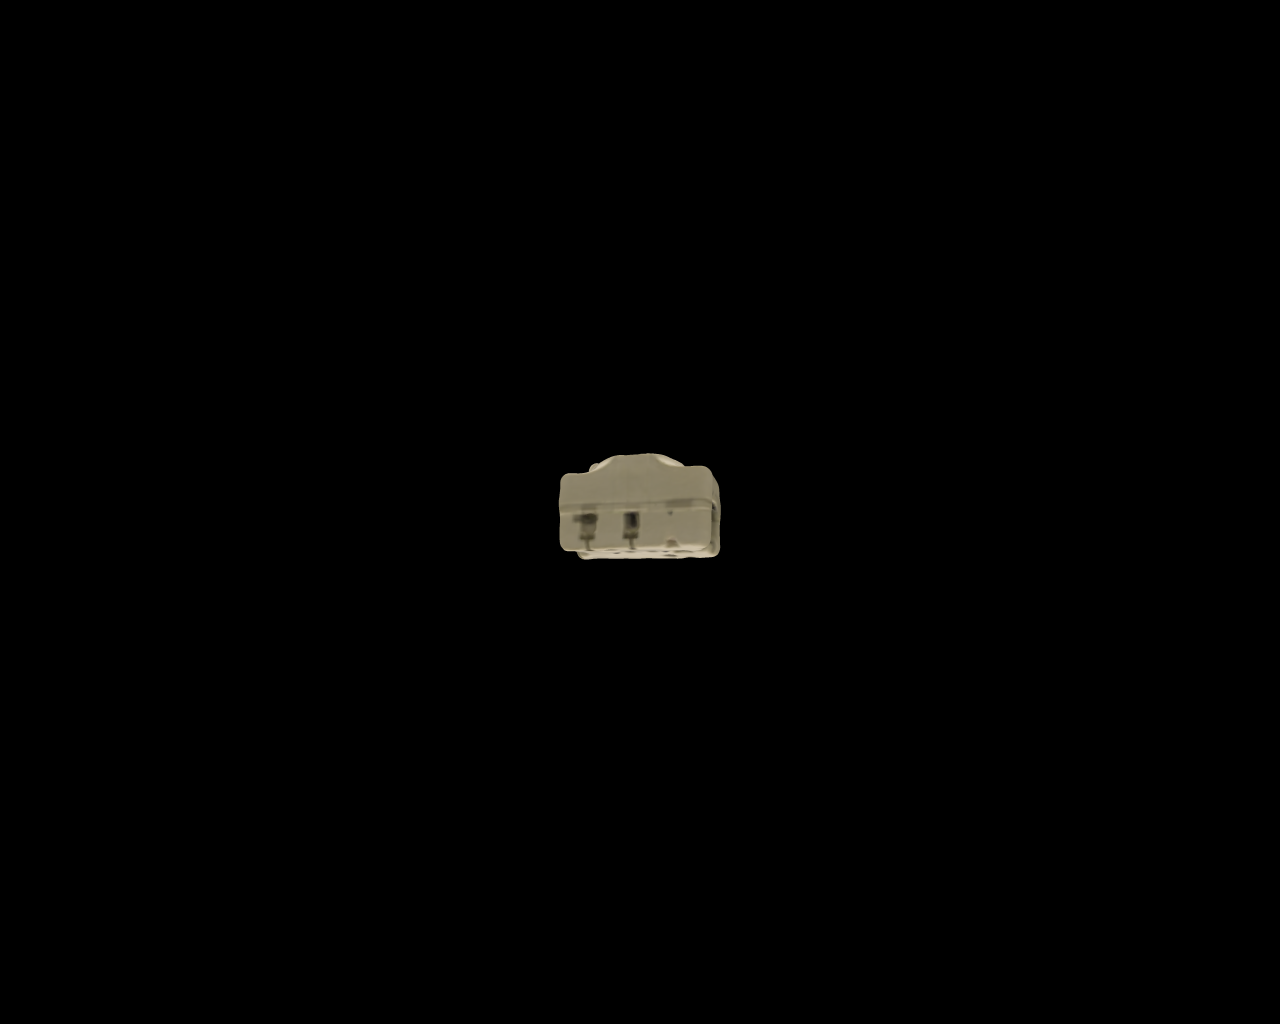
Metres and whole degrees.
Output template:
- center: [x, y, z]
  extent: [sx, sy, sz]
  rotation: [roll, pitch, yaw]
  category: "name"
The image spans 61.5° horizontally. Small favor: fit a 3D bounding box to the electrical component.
- center: [0.001, -0.003, 0.650]
  extent: [0.089, 0.055, 0.050]
  rotation: [-2, -11, 12]
  category: "electrical component"
